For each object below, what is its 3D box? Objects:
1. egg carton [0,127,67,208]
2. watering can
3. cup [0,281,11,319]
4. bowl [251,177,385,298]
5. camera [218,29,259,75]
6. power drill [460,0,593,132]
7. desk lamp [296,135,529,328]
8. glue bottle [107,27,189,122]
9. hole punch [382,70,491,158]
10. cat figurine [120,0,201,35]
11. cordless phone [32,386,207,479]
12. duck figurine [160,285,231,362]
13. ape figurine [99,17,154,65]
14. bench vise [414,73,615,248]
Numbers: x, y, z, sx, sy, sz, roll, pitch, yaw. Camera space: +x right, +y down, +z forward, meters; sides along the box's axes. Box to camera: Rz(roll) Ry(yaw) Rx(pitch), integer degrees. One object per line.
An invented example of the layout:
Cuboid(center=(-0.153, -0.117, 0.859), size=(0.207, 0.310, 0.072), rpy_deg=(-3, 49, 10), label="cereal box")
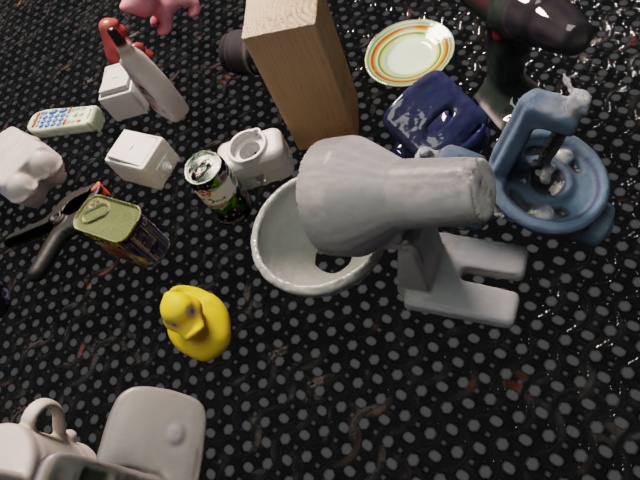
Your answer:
Cuboid(center=(-0.482, -0.118, 0.926), size=(0.149, 0.070, 0.107), rpy_deg=(28, 73, 30), label="egg carton")
Cuboid(center=(-0.325, 0.249, 0.583), size=(0.100, 0.194, 0.173), rpy_deg=(-11, 58, 13), label="watering can")
Cuboid(center=(-0.468, 0.074, 0.793), size=(0.117, 0.095, 0.091), rpy_deg=(-4, 60, 17), label="cup")
Cuboid(center=(0.006, 0.002, 0.684), size=(0.167, 0.075, 0.167), rpy_deg=(-8, 59, 14), label="bowl")
Cuboid(center=(-0.083, -0.309, 0.880), size=(0.136, 0.101, 0.143), rpy_deg=(7, 64, 22), label="camera")
Cuboid(center=(0.226, -0.221, 0.658), size=(0.075, 0.209, 0.229), rpy_deg=(-28, 56, 2), label="power drill")
Cuboid(center=(0.100, -0.014, 0.578), size=(0.202, 0.214, 0.118), rpy_deg=(9, 64, 23), label="desk lamp")
Cuboid(center=(-0.268, -0.254, 0.868), size=(0.078, 0.173, 0.037), rpy_deg=(29, 73, 30), label="glue bottle")
Cuboid(center=(0.147, -0.141, 0.710), size=(0.109, 0.091, 0.100), rpy_deg=(-44, 57, -9), label="hole punch")
Cuboid(center=(-0.292, -0.433, 1.015), size=(0.128, 0.118, 0.067), rpy_deg=(-36, 56, -4), label="cat figurine")
Cuboid(center=(-0.195, 0.211, 0.565), size=(0.094, 0.185, 0.147), rpy_deg=(-6, 59, 16), label="cordless phone")
Cuboid(center=(-0.159, 0.089, 0.684), size=(0.077, 0.086, 0.104), rpy_deg=(-37, 56, -4), label="duck figurine")
Cuboid(center=(-0.348, -0.347, 0.999), size=(0.076, 0.092, 0.077), rpy_deg=(-32, 56, 0), label="ape figurine")
Cuboid(center=(0.190, -0.069, 0.575), size=(0.207, 0.220, 0.121), rpy_deg=(-1, 61, 18), label="bench vise")
